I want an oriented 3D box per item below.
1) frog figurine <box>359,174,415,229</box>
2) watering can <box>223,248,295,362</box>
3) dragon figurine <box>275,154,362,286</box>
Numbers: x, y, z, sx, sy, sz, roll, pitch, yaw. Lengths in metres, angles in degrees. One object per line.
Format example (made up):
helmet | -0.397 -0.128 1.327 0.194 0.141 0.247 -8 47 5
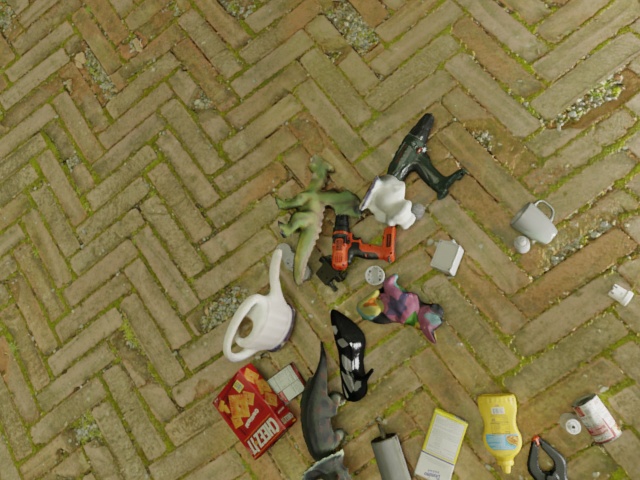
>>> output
frog figurine | 0.207 -0.108 1.483 0.159 0.136 0.123 28 8 1
watering can | -0.148 0.201 1.482 0.105 0.348 0.222 28 -1 35
dragon figurine | 0.005 -0.076 1.518 0.242 0.419 0.120 -17 -29 8
